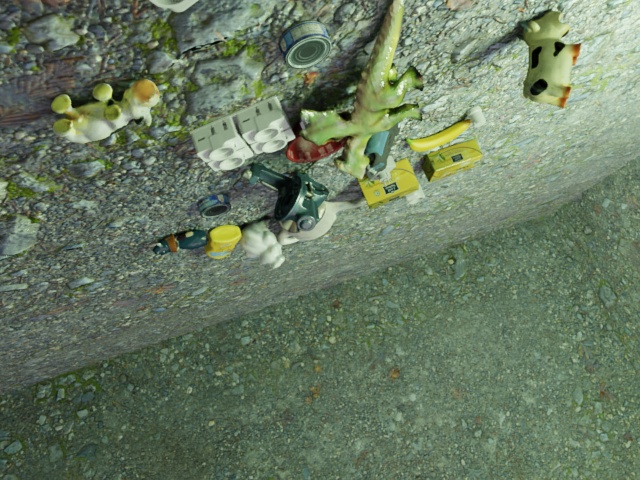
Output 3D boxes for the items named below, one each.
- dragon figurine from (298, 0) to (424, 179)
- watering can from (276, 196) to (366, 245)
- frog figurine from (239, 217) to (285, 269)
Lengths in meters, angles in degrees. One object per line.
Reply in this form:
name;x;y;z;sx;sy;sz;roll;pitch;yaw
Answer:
dragon figurine;0.069;-0.263;1.014;0.243;0.124;0.402;-29;148;-5
watering can;0.005;-0.083;1.641;0.347;0.105;0.222;-29;164;5
frog figurine;-0.187;0.021;1.625;0.135;0.162;0.122;-32;159;32
